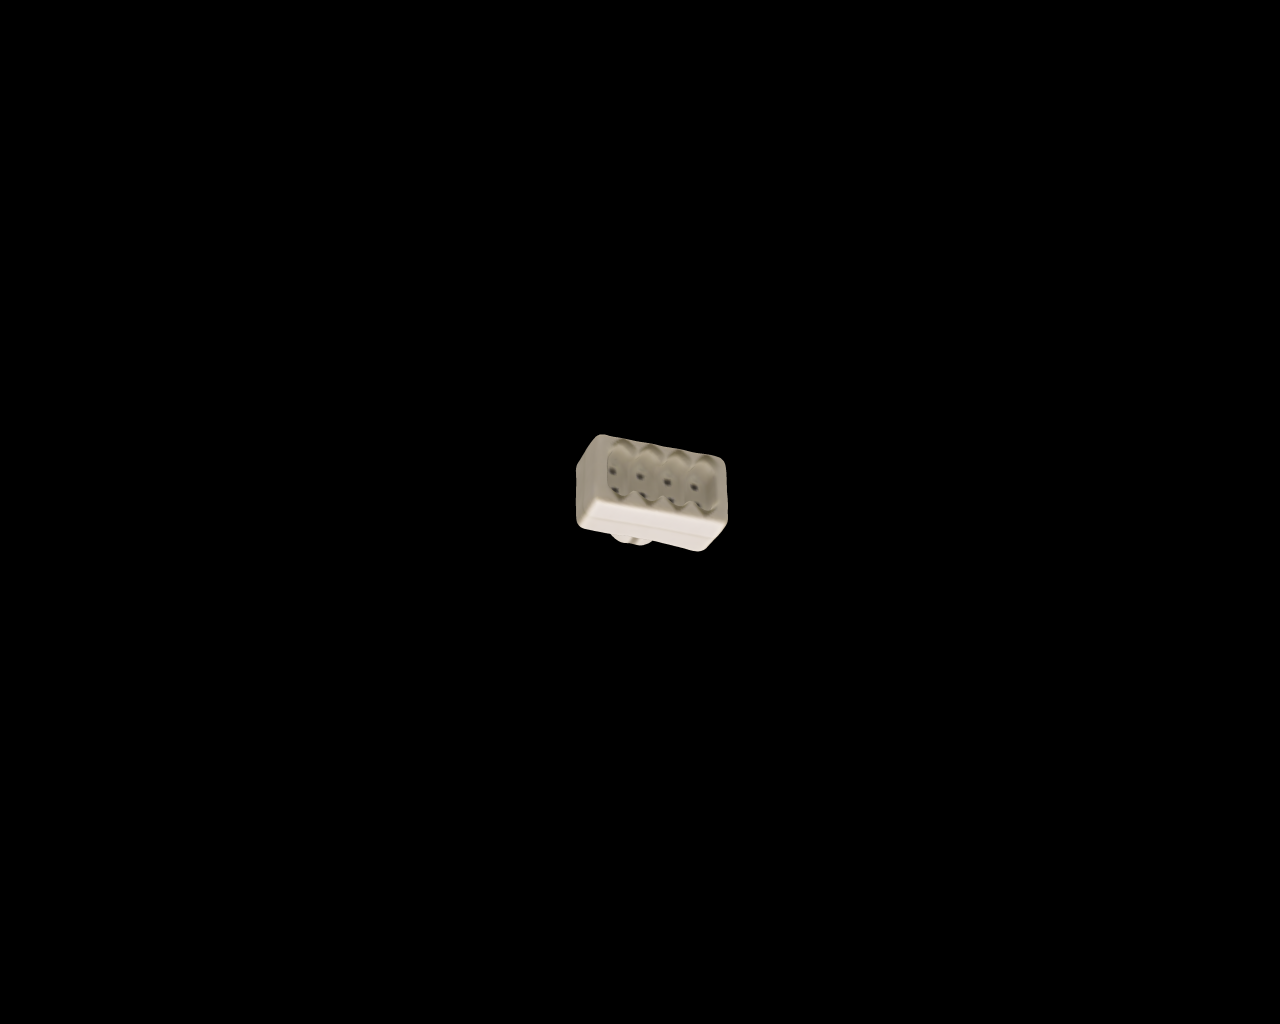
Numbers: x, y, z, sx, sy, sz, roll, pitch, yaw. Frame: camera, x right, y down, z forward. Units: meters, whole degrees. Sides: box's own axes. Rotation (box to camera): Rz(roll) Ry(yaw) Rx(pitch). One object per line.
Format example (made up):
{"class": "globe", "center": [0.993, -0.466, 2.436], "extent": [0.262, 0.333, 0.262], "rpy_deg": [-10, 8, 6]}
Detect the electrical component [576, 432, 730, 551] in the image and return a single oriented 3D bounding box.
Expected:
{"class": "electrical component", "center": [0.001, -0.003, 0.650], "extent": [0.083, 0.047, 0.075], "rpy_deg": [11, -32, -18]}
